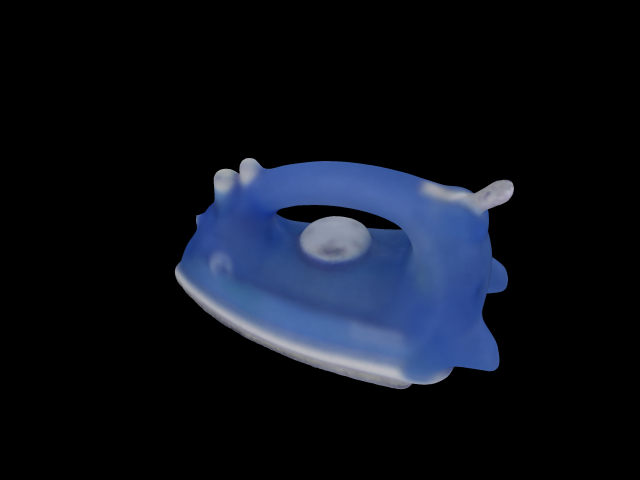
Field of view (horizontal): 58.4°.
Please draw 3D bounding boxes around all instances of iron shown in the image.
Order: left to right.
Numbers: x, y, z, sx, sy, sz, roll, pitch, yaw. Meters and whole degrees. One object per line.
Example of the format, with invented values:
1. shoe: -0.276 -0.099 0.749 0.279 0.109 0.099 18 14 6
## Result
1. iron: 0.004 0.001 0.400 0.257 0.141 0.119 11 39 13
